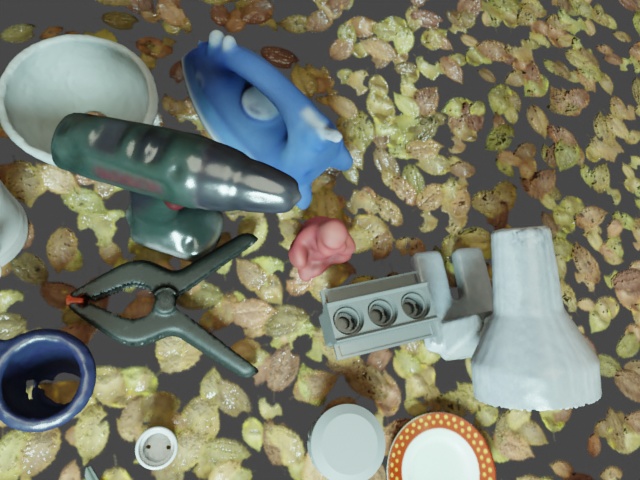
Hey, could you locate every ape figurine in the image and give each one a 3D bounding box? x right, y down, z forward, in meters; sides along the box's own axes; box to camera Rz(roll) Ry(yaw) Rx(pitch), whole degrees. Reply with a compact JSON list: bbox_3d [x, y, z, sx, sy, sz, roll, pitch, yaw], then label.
[{"bbox_3d":[0.006,0.002,0.662,0.078,0.092,0.076,8,70,-10],"label":"ape figurine"}]

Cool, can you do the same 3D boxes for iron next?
[{"bbox_3d":[-0.073,-0.166,0.673,0.258,0.141,0.119,44,68,4],"label":"iron"}]

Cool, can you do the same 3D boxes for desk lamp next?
[{"bbox_3d":[0.188,0.080,0.612,0.118,0.213,0.203,-5,73,-14],"label":"desk lamp"}]

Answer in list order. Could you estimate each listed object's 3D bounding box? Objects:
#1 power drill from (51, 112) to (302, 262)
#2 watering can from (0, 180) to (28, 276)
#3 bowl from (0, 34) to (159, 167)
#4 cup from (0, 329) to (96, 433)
[{"bbox_3d":[-0.142,-0.047,0.582,0.230,0.208,0.076,18,69,-6],"label":"power drill"},{"bbox_3d":[-0.347,-0.035,0.538,0.173,0.194,0.101,38,68,2],"label":"watering can"},{"bbox_3d":[-0.270,-0.146,0.657,0.167,0.074,0.167,4,71,-12],"label":"bowl"},{"bbox_3d":[-0.270,0.132,0.554,0.118,0.095,0.092,32,68,-1],"label":"cup"}]
